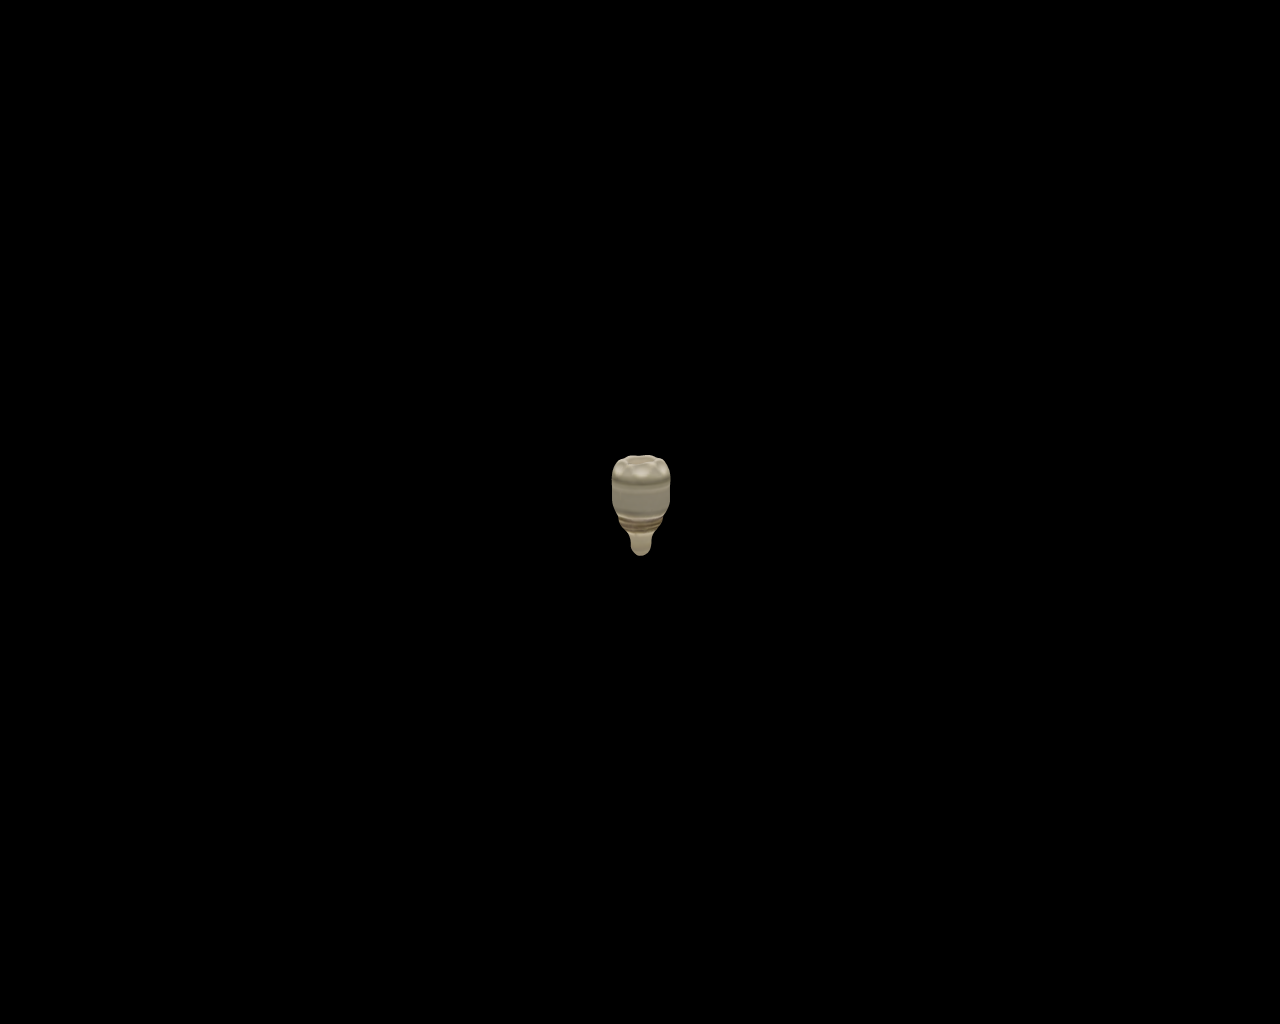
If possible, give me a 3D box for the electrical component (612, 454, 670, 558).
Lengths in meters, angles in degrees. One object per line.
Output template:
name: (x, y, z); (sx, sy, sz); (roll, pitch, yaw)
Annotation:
electrical component: (0.001, -0.003, 0.650); (0.035, 0.061, 0.035); (0, 15, 0)
